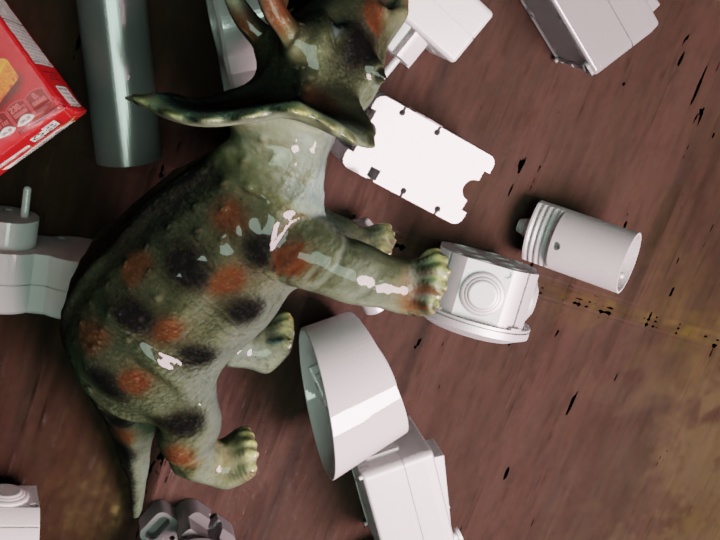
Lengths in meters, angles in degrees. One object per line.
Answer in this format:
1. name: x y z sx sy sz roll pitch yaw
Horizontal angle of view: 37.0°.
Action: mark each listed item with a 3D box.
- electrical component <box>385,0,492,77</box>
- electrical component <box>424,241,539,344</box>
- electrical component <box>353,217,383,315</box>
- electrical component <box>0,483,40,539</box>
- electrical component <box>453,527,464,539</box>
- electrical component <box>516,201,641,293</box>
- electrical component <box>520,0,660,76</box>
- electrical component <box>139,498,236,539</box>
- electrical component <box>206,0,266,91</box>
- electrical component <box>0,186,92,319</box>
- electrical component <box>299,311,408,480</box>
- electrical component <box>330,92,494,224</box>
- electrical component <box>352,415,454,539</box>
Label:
1. electrical component: 0.028 -0.152 0.666 0.066 0.047 0.076 37 96 -23
2. electrical component: 0.080 0.015 0.722 0.080 0.080 0.051 13 99 -19
3. electrical component: 0.000 0.000 0.714 0.043 0.043 0.062 -26 114 -5
4. electrical component: -0.237 0.176 0.694 0.051 0.080 0.080 6 107 -22
5. electrical component: 0.040 0.213 0.800 0.078 0.040 0.040 -23 113 -7
6. electrical component: 0.146 -0.018 0.736 0.081 0.043 0.043 21 106 23
7. electrical component: 0.136 -0.181 0.677 0.061 0.061 0.096 -38 113 1
8. electrical component: -0.116 0.201 0.746 0.078 0.057 0.058 41 95 -23
9. electrical component: -0.044 -0.114 0.658 0.074 0.052 0.138 -14 112 -10
10. electrical component: -0.214 -0.016 0.647 0.138 0.052 0.073 7 107 -17
11. electrical component: -0.011 0.080 0.710 0.064 0.099 0.099 -25 113 -12
12. electrical component: 0.030 -0.076 0.689 0.089 0.055 0.050 26 100 -21
13. electrical component: 0.029 0.149 0.763 0.061 0.061 0.096 -18 112 -8
